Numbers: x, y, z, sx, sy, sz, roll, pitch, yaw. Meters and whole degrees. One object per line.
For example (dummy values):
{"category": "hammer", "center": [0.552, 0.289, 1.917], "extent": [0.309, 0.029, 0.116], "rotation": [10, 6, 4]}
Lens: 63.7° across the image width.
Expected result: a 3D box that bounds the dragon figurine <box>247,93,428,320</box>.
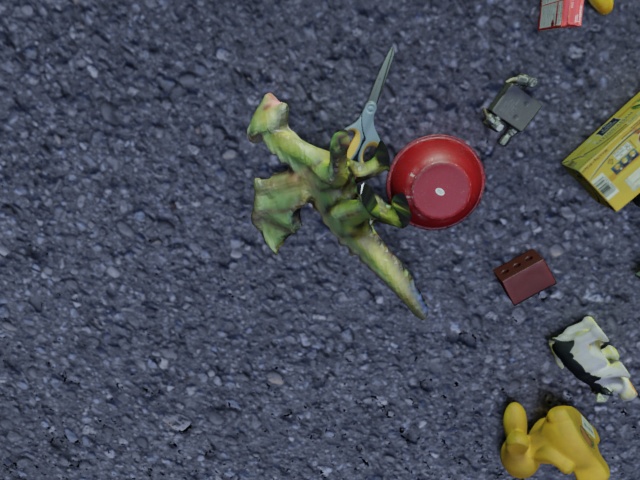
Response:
{"category": "dragon figurine", "center": [0.002, -0.041, 0.815], "extent": [0.241, 0.124, 0.407], "rotation": [-13, 101, 33]}
